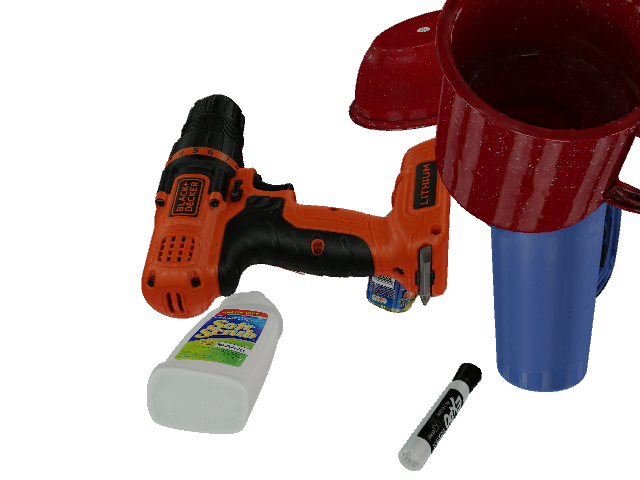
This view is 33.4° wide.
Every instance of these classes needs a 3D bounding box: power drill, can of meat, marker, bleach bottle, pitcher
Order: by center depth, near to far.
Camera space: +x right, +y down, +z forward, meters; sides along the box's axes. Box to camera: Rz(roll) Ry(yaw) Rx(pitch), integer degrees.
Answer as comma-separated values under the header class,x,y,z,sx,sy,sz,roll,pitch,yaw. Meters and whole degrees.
class,x,y,z,sx,sy,sz,roll,pitch,yaw
power drill,-0.011,-0.027,0.678,0.188,0.184,0.057,0,-42,8
marker,0.089,0.124,0.774,0.020,0.020,0.120,0,25,31
bleach bottle,-0.099,0.111,1.116,0.102,0.068,0.250,7,20,5
can of meat,0.091,0.019,1.178,0.057,0.084,0.102,18,33,18
pitcher,0.273,0.048,1.257,0.149,0.243,0.144,3,24,15

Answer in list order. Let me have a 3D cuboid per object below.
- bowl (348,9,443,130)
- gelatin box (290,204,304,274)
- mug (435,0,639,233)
class,x,y,z,sx,sy,sz,roll,pitch,yaw
bowl,0.093,-0.149,0.875,0.162,0.055,0.162,-16,25,7
gelatin box,-0.035,-0.008,0.953,0.089,0.030,0.073,18,30,22
mug,0.101,-0.050,0.440,0.117,0.093,0.081,32,-25,18
